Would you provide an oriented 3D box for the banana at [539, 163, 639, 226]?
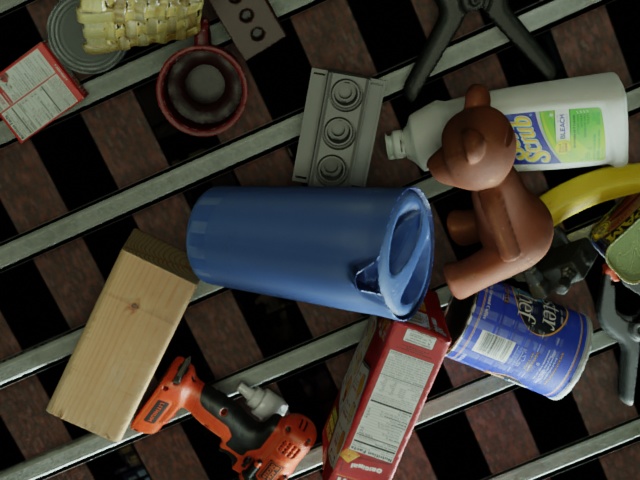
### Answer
[{"bbox_3d":[0.283,-0.039,1.165,0.198,0.070,0.037,-31,140,6],"label":"banana"}]

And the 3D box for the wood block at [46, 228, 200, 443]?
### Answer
[{"bbox_3d":[-0.214,0.106,1.183,0.090,0.090,0.206,26,104,-7],"label":"wood block"}]

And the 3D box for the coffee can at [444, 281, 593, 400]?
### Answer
[{"bbox_3d":[0.215,0.105,1.184,0.140,0.103,0.103,22,104,-7],"label":"coffee can"}]

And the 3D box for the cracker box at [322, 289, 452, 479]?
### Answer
[{"bbox_3d":[0.069,0.165,1.166,0.072,0.164,0.214,20,104,-4],"label":"cracker box"}]

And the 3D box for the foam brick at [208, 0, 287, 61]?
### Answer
[{"bbox_3d":[-0.076,-0.235,1.109,0.053,0.051,0.078,-31,104,6],"label":"foam brick"}]

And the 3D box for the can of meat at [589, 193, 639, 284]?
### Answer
[{"bbox_3d":[0.349,-0.010,1.163,0.057,0.084,0.102,43,101,-12],"label":"can of meat"}]

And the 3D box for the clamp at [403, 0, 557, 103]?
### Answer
[{"bbox_3d":[0.151,-0.246,1.118,0.164,0.036,0.210,-15,109,2],"label":"clamp"}]

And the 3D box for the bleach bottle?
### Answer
[{"bbox_3d":[0.197,-0.112,1.143,0.251,0.068,0.102,-8,123,6],"label":"bleach bottle"}]

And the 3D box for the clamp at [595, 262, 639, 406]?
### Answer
[{"bbox_3d":[0.377,0.097,1.217,0.120,0.039,0.171,-22,105,4],"label":"clamp"}]

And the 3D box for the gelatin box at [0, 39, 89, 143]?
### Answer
[{"bbox_3d":[-0.305,-0.158,1.138,0.089,0.030,0.073,-34,105,9],"label":"gelatin box"}]

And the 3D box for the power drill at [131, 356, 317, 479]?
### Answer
[{"bbox_3d":[-0.118,0.230,1.225,0.187,0.057,0.185,32,122,-6],"label":"power drill"}]

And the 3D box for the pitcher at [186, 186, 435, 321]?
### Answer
[{"bbox_3d":[-0.007,0.001,1.108,0.243,0.149,0.145,6,68,28],"label":"pitcher"}]

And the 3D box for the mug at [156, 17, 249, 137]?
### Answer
[{"bbox_3d":[-0.120,-0.172,1.110,0.093,0.081,0.117,-4,106,0],"label":"mug"}]

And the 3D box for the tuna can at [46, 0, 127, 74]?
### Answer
[{"bbox_3d":[-0.241,-0.219,1.119,0.086,0.034,0.086,0,106,-1],"label":"tuna can"}]
